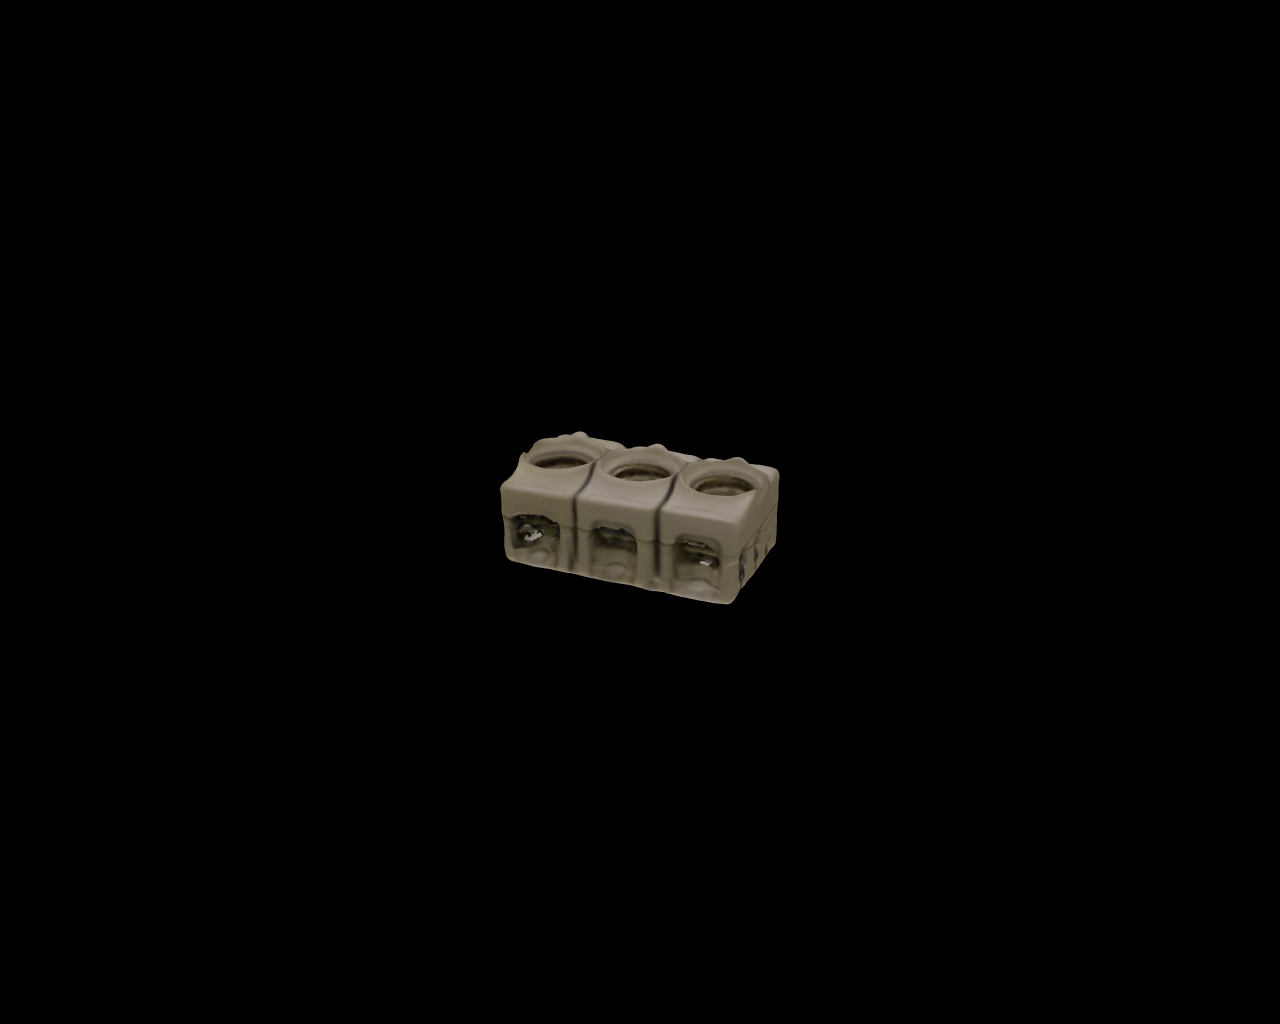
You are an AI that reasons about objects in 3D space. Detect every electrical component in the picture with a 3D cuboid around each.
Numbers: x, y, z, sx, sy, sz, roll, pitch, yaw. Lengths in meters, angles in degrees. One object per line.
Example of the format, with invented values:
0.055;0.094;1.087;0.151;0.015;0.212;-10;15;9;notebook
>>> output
0.001;-0.003;0.650;0.150;0.061;0.090;10;28;20;electrical component
